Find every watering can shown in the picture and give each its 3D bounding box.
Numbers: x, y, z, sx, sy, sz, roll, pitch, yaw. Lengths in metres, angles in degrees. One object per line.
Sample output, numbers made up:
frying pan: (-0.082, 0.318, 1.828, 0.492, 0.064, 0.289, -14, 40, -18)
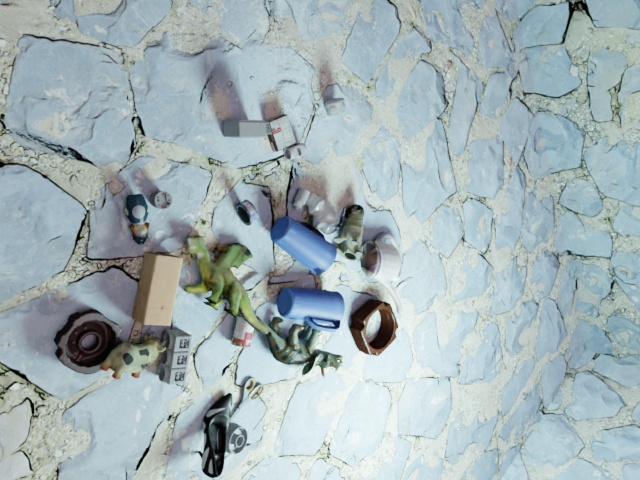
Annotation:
watering can: (0.273, 0.132, 2.163, 0.223, 0.352, 0.103, 11, -21, -40)

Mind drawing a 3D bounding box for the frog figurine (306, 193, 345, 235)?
frog figurine: (0.006, -0.099, 1.958, 0.159, 0.140, 0.120, 24, -32, -4)

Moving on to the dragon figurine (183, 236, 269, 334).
dragon figurine: (-0.291, 0.123, 1.709, 0.405, 0.247, 0.121, 36, -28, -30)
